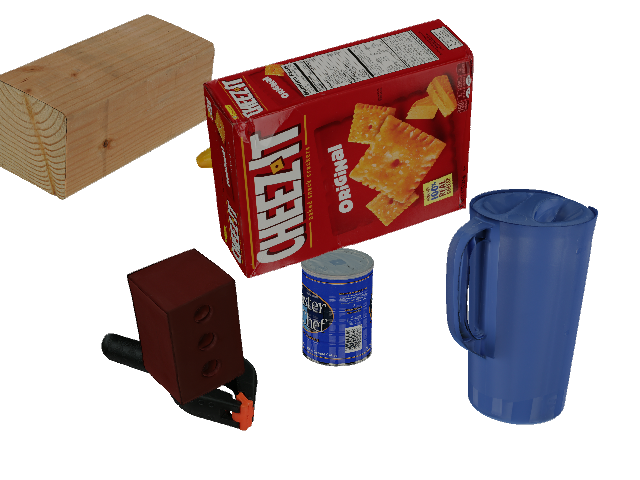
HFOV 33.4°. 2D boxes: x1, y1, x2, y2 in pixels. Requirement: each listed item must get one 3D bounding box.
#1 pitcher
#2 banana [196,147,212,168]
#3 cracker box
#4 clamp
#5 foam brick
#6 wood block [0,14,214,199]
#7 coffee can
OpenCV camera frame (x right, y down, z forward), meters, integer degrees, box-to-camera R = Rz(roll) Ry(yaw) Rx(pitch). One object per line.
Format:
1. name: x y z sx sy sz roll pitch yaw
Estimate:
1. pitcher: 0.212 0.074 1.156 0.149 0.243 0.145 5 19 10
2. banana: -0.053 -0.108 1.317 0.198 0.037 0.069 7 38 17
3. cracker box: 0.020 -0.075 0.890 0.213 0.164 0.072 -18 44 -17
4. clamp: -0.106 0.110 0.975 0.120 0.039 0.172 -31 46 -35
5. foam brick: -0.087 0.055 0.696 0.052 0.078 0.051 -25 38 -28
6. wood block: -0.200 -0.132 1.008 0.090 0.091 0.205 27 38 21
7. coffee can: 0.024 0.094 1.522 0.103 0.140 0.103 0 21 0
